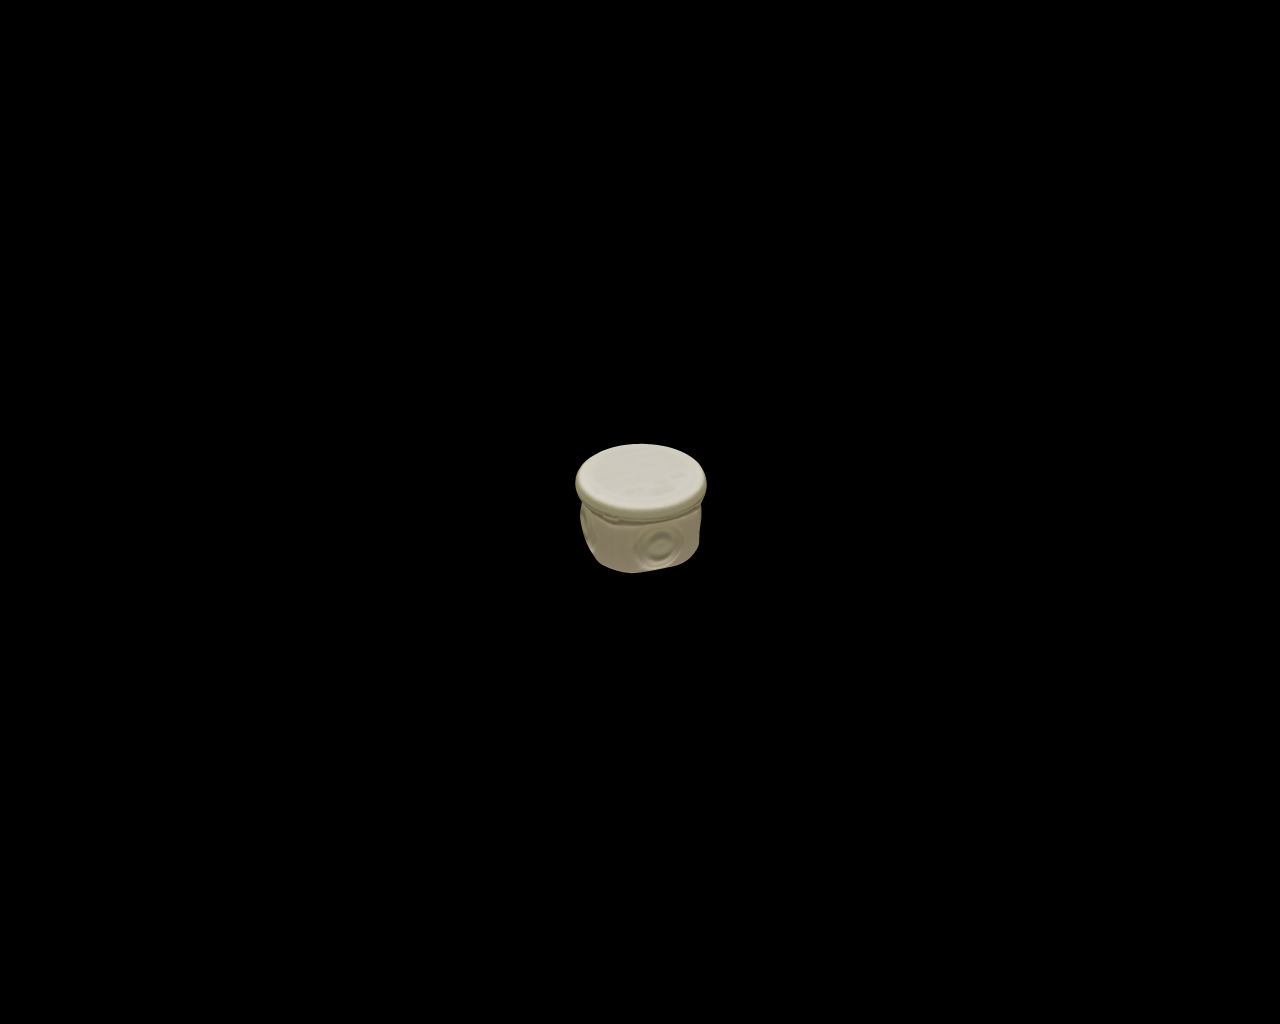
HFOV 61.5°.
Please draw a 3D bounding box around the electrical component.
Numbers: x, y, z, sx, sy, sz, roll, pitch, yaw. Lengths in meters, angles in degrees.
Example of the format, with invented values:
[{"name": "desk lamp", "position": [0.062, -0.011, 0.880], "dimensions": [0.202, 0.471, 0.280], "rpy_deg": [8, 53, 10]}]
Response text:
[{"name": "electrical component", "position": [0.001, -0.003, 0.650], "dimensions": [0.080, 0.050, 0.080], "rpy_deg": [0, 33, 0]}]
